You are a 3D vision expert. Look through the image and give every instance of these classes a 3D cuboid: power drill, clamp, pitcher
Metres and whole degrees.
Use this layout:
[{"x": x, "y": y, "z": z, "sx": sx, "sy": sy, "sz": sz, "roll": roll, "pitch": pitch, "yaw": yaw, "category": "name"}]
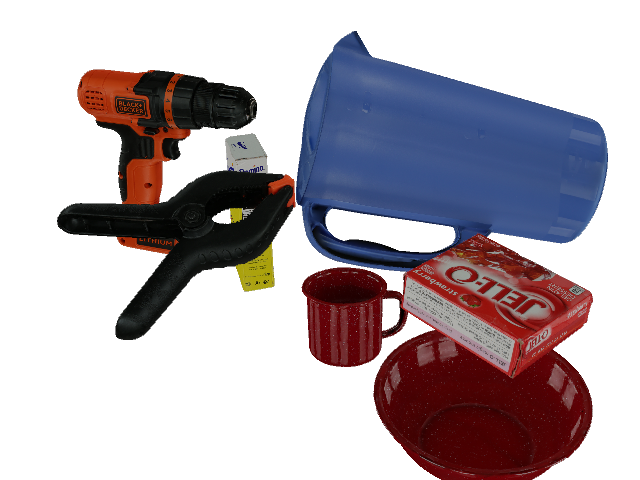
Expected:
[{"x": -0.145, "y": -0.077, "z": 1.060, "sx": 0.185, "sy": 0.188, "sz": 0.057, "roll": 10, "pitch": 30, "yaw": 19, "category": "power drill"}, {"x": -0.102, "y": -0.011, "z": 0.771, "sx": 0.171, "sy": 0.120, "sz": 0.039, "roll": -31, "pitch": -24, "yaw": -24, "category": "clamp"}, {"x": 0.103, "y": -0.061, "z": 0.881, "sx": 0.242, "sy": 0.149, "sz": 0.145, "roll": 12, "pitch": 36, "yaw": -7, "category": "pitcher"}]

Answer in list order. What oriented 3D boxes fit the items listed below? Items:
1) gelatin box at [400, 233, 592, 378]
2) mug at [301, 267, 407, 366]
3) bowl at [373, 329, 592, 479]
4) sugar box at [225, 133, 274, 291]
[{"x": 0.105, "y": 0.036, "z": 0.640, "sx": 0.073, "sy": 0.030, "sz": 0.089, "roll": -26, "pitch": 43, "yaw": -38, "category": "gelatin box"}, {"x": 0.039, "y": 0.084, "z": 1.176, "sx": 0.117, "sy": 0.081, "sz": 0.093, "roll": -6, "pitch": 24, "yaw": -9, "category": "mug"}, {"x": 0.120, "y": 0.135, "z": 0.808, "sx": 0.162, "sy": 0.055, "sz": 0.162, "roll": 0, "pitch": 35, "yaw": 0, "category": "bowl"}, {"x": -0.089, "y": -0.035, "z": 1.329, "sx": 0.048, "sy": 0.176, "sz": 0.093, "roll": -9, "pitch": 24, "yaw": -10, "category": "sugar box"}]
